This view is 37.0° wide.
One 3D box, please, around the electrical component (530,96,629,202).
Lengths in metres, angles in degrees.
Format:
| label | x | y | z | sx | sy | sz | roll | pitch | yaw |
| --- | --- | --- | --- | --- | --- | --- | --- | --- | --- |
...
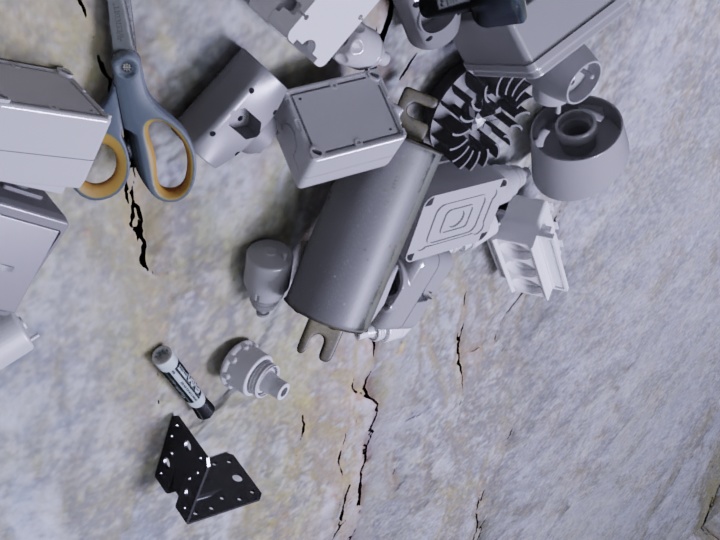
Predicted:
| label | x | y | z | sx | sy | sz | roll | pitch | yaw |
| --- | --- | --- | --- | --- | --- | --- | --- | --- | --- |
| electrical component | 0.216 | -0.123 | 1.067 | 0.099 | 0.099 | 0.064 | -38 | 141 | -13 |

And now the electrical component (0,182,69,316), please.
| label | x | y | z | sx | sy | sz | roll | pitch | yaw |
| --- | --- | --- | --- | --- | --- | --- | --- | --- | --- |
| electrical component | -0.235 | -0.023 | 0.690 | 0.096 | 0.061 | 0.062 | -53 | 147 | 12 |

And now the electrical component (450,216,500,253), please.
| label | x | y | z | sx | sy | sz | roll | pitch | yaw |
| --- | --- | --- | --- | --- | --- | --- | --- | --- | --- |
| electrical component | 0.103 | -0.038 | 1.083 | 0.078 | 0.040 | 0.040 | -33 | 146 | -20 |

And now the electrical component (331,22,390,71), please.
| label | x | y | z | sx | sy | sz | roll | pitch | yaw |
| --- | --- | --- | --- | --- | --- | --- | --- | --- | --- |
| electrical component | 0.003 | -0.169 | 0.825 | 0.061 | 0.035 | 0.035 | 10 | 119 | -56 |

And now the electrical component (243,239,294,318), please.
| label | x | y | z | sx | sy | sz | roll | pitch | yaw |
| --- | --- | --- | --- | --- | --- | --- | --- | --- | --- |
| electrical component | -0.080 | 0.010 | 0.925 | 0.040 | 0.040 | 0.078 | -23 | 142 | -32 |

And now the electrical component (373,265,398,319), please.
| label | x | y | z | sx | sy | sz | roll | pitch | yaw |
| --- | --- | --- | --- | --- | --- | --- | --- | --- | --- |
| electrical component | 0.000 | 0.000 | 0.992 | 0.076 | 0.066 | 0.047 | -52 | 165 | -55 |

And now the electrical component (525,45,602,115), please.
| label | x | y | z | sx | sy | sz | roll | pitch | yaw |
| --- | --- | --- | --- | --- | --- | --- | --- | --- | --- |
| electrical component | 0.176 | -0.176 | 0.977 | 0.044 | 0.077 | 0.079 | -34 | 146 | -19 |

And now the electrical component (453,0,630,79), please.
| label | x | y | z | sx | sy | sz | roll | pitch | yaw |
| --- | --- | --- | --- | --- | --- | --- | --- | --- | --- |
| electrical component | 0.141 | -0.207 | 0.866 | 0.109 | 0.109 | 0.056 | -38 | 113 | -12 |

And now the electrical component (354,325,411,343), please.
| label | x | y | z | sx | sy | sz | roll | pitch | yaw |
| --- | --- | --- | --- | --- | --- | --- | --- | --- | --- |
| electrical component | 0.021 | 0.058 | 1.103 | 0.061 | 0.035 | 0.035 | -16 | 138 | -35 |

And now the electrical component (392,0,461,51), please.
| label | x | y | z | sx | sy | sz | roll | pitch | yaw |
| --- | --- | --- | --- | --- | --- | --- | --- | --- | --- |
| electrical component | 0.060 | -0.221 | 0.824 | 0.079 | 0.044 | 0.077 | -43 | 148 | -6 |

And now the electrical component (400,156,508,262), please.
| label | x | y | z | sx | sy | sz | roll | pitch | yaw |
| --- | --- | --- | --- | --- | --- | --- | --- | --- | --- |
| electrical component | 0.073 | -0.063 | 1.004 | 0.113 | 0.057 | 0.078 | -16 | 138 | -38 |

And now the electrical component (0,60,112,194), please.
| label | x | y | z | sx | sy | sz | roll | pitch | yaw |
| --- | --- | --- | --- | --- | --- | --- | --- | --- | --- |
| electrical component | -0.203 | -0.087 | 0.655 | 0.096 | 0.062 | 0.061 | 2 | 125 | -50 |

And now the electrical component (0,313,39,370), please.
| label | x | y | z | sx | sy | sz | roll | pitch | yaw |
| --- | --- | --- | --- | --- | --- | --- | --- | --- | --- |
| electrical component | -0.269 | 0.056 | 0.760 | 0.078 | 0.040 | 0.040 | -34 | 146 | -18 |

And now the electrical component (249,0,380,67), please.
| label | x | y | z | sx | sy | sz | roll | pitch | yaw |
| --- | --- | --- | --- | --- | --- | --- | --- | --- | --- |
| electrical component | -0.026 | -0.197 | 0.740 | 0.089 | 0.056 | 0.050 | -49 | 148 | 5 |

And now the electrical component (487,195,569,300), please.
| label | x | y | z | sx | sy | sz | roll | pitch | yaw |
| --- | --- | --- | --- | --- | --- | --- | --- | --- | --- |
| electrical component | 0.183 | -0.025 | 1.161 | 0.063 | 0.079 | 0.121 | -68 | 154 | -21 |

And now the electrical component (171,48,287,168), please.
| label | x | y | z | sx | sy | sz | roll | pitch | yaw |
| --- | --- | --- | --- | --- | --- | --- | --- | --- | --- |
| electrical component | -0.086 | -0.109 | 0.782 | 0.077 | 0.043 | 0.079 | -47 | 148 | 3 |

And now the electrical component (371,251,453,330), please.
| label | x | y | z | sx | sy | sz | roll | pitch | yaw |
| --- | --- | --- | --- | --- | --- | --- | --- | --- | --- |
| electrical component | 0.038 | 0.010 | 1.050 | 0.059 | 0.054 | 0.095 | 2 | 125 | -50 |

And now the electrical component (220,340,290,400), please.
| label | x | y | z | sx | sy | sz | roll | pitch | yaw |
| --- | --- | --- | --- | --- | --- | --- | --- | --- | --- |
| electrical component | -0.093 | 0.096 | 0.983 | 0.048 | 0.062 | 0.048 | -45 | 152 | -33 |

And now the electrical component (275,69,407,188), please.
| label | x | y | z | sx | sy | sz | roll | pitch | yaw |
| --- | --- | --- | --- | --- | --- | --- | --- | --- | --- |
| electrical component | -0.012 | -0.108 | 0.827 | 0.096 | 0.061 | 0.061 | -17 | 166 | -22 |

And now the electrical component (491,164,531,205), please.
| label | x | y | z | sx | sy | sz | roll | pitch | yaw |
| --- | --- | --- | --- | --- | --- | --- | --- | --- | --- |
| electrical component | 0.139 | -0.086 | 1.070 | 0.078 | 0.040 | 0.040 | -23 | 142 | -32 |
